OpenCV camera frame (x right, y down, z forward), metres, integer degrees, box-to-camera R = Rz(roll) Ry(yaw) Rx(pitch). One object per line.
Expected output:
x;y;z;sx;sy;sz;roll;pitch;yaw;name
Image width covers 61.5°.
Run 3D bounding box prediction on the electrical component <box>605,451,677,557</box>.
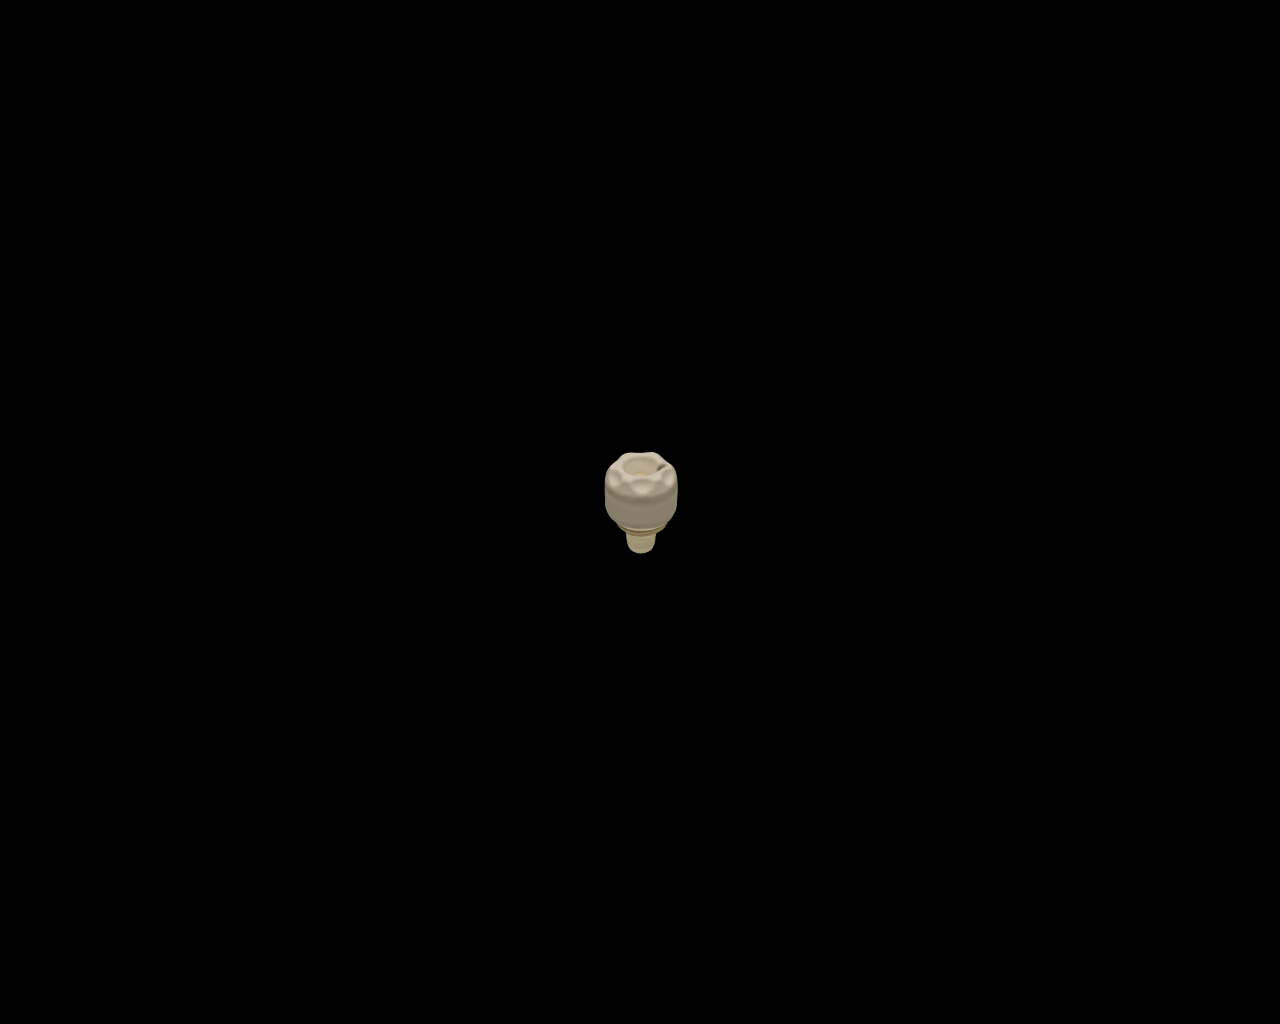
0.001;-0.003;0.650;0.043;0.062;0.043;0;33;0;electrical component
